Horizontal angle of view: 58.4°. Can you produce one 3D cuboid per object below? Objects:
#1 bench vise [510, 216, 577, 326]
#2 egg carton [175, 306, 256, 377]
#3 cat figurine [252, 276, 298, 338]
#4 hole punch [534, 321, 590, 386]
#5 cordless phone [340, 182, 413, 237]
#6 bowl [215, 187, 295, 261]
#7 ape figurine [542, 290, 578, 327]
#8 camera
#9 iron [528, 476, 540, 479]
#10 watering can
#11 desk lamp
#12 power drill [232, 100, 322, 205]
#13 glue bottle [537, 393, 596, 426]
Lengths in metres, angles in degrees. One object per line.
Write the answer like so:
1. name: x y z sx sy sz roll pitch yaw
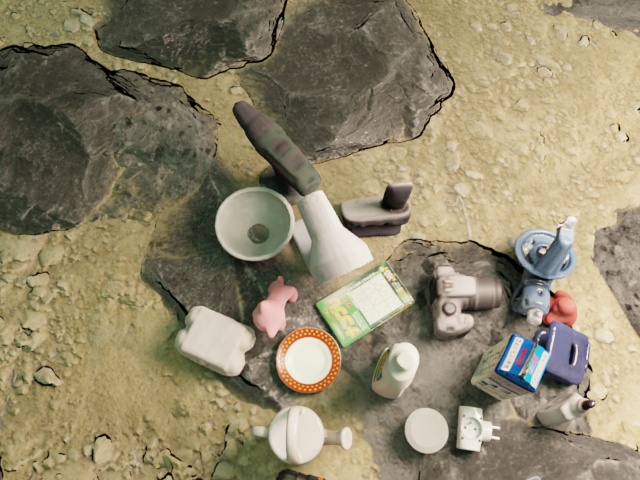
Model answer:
1. bench vise: 0.447 0.055 1.103 0.121 0.220 0.207 -2 70 0
2. egg carton: -0.208 0.201 1.135 0.150 0.069 0.107 21 71 8
3. cat figurine: -0.093 0.132 1.134 0.067 0.118 0.128 16 71 7
4. hole punch: 0.473 0.220 1.111 0.101 0.091 0.109 16 71 6
5. cordless phone: 0.117 -0.078 1.173 0.147 0.185 0.094 -9 70 -2
6. bowl: -0.134 -0.024 1.214 0.167 0.075 0.167 0 70 1
7. ape figurine: 0.482 0.137 1.141 0.078 0.092 0.076 -37 74 -12
8. camera: 0.293 0.120 1.144 0.137 0.101 0.143 -1 70 0
9. iron: 0.337 0.524 0.974 0.118 0.141 0.258 29 73 11
10. watering can: -0.034 0.344 1.015 0.173 0.194 0.101 -17 70 -5
11. desk lamp: 0.010 0.004 1.129 0.118 0.213 0.203 -25 71 -8
12. power drill: -0.090 -0.163 1.194 0.076 0.208 0.229 -43 75 -14
13. glue bottle: 0.455 0.304 1.036 0.078 0.173 0.037 -29 72 -9
